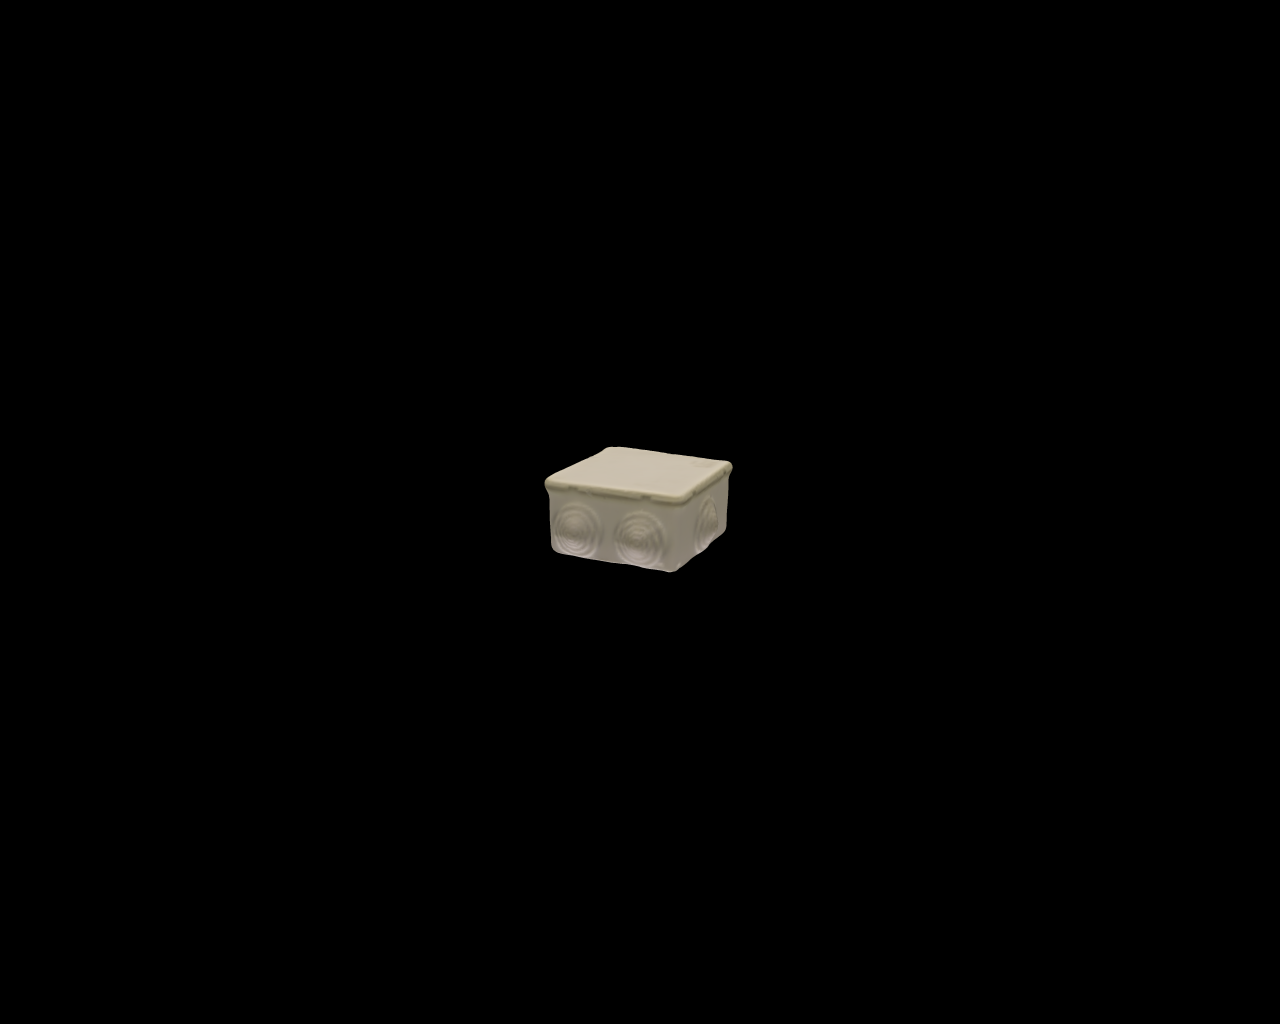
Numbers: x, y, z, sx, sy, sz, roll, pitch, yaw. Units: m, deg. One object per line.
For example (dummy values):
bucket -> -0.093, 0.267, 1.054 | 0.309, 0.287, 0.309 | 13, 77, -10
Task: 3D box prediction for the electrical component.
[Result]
electrical component -> 0.001, -0.003, 0.650 | 0.100, 0.048, 0.100 | 8, 20, 24
